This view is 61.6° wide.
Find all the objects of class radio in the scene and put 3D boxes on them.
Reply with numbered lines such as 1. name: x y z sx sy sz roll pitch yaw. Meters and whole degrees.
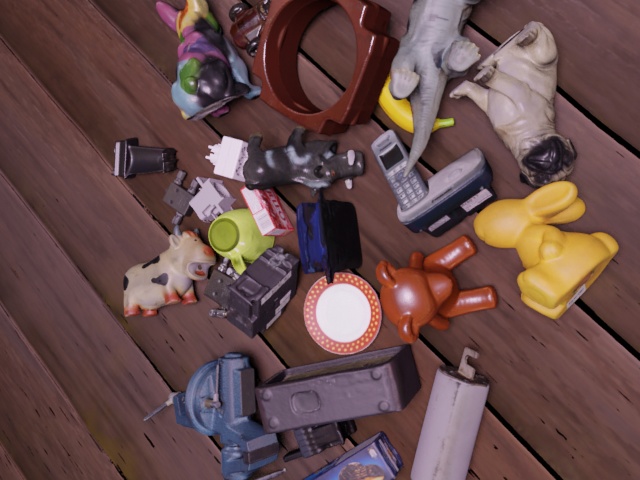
1. radio: 0.025 0.221 0.804 0.230 0.131 0.073 -17 84 19

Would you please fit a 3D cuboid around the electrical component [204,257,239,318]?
1. electrical component: -0.161 0.084 0.923 0.078 0.045 0.102 33 100 17

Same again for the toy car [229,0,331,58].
1. toy car: -0.067 -0.392 0.900 0.202 0.053 0.089 -27 77 19

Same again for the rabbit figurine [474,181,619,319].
1. rabbit figurine: 0.292 -0.003 0.725 0.173 0.121 0.162 41 101 36

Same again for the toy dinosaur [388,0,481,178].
1. toy dinosaur: 0.170 -0.297 0.756 0.131 0.192 0.404 22 107 8

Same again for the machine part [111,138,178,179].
1. machine part: -0.329 -0.150 0.997 0.139 0.039 0.084 8 86 22

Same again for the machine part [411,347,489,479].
1. machine part: 0.186 0.272 0.772 0.079 0.079 0.243 13 93 20

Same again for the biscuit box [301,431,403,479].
1. biscuit box: 0.028 0.379 0.835 0.203 0.059 0.063 -38 76 16

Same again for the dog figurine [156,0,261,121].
1. dog figurine: -0.204 -0.314 0.887 0.108 0.191 0.219 -26 95 24

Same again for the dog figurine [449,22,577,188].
1. dog figurine: 0.304 -0.187 0.745 0.172 0.121 0.190 -44 97 2

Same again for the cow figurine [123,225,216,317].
1. cow figurine: -0.262 0.054 0.942 0.195 0.085 0.127 -21 77 25

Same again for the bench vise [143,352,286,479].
1. bench vise: -0.172 0.295 0.888 0.241 0.129 0.223 -7 96 40

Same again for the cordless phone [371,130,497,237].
1. cordless phone: 0.161 -0.110 0.795 0.146 0.088 0.184 -37 58 22

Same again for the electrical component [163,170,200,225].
1. electrical component: -0.255 -0.075 0.975 0.063 0.021 0.094 31 100 19

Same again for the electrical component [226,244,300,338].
1. electrical component: -0.091 0.087 0.850 0.058 0.115 0.134 36 144 19

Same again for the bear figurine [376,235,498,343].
1. bear figurine: 0.157 0.062 0.726 0.132 0.195 0.120 -25 77 17

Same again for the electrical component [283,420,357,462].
1. electrical component: -0.008 0.306 0.846 0.119 0.075 0.048 -25 80 21

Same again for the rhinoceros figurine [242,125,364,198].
1. rhinoceros figurine: -0.026 -0.119 0.837 0.190 0.073 0.112 -6 47 -11

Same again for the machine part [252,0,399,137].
1. machine part: 0.005 -0.278 0.821 0.202 0.087 0.200 36 119 26

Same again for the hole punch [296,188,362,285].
1. hole punch: -0.002 -0.003 0.834 0.092 0.115 0.142 -6 86 28
